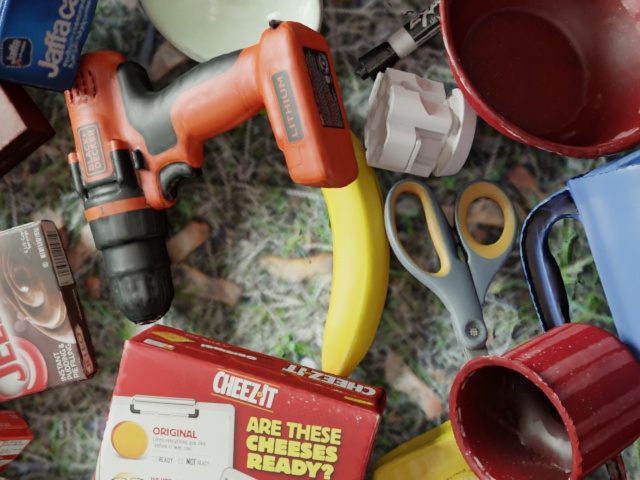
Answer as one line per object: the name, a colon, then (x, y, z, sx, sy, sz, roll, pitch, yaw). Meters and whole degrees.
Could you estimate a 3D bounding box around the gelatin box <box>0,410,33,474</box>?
gelatin box: (-0.245, 0.151, 0.713, 0.089, 0.073, 0.030, -46, 72, 5)

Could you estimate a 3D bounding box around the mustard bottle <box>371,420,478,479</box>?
mustard bottle: (0.115, 0.211, 0.682, 0.096, 0.058, 0.191, -26, 88, -2)

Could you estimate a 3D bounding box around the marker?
marker: (0.075, -0.145, 0.705, 0.121, 0.020, 0.020, -36, 86, 6)

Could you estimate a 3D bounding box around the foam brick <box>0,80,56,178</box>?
foam brick: (-0.230, -0.071, 0.723, 0.078, 0.053, 0.051, -38, 86, 6)

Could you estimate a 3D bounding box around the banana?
banana: (0.012, -0.008, 0.705, 0.070, 0.037, 0.198, -16, 88, 13)

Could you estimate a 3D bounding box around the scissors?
scissors: (0.109, 0.045, 0.679, 0.096, 0.016, 0.202, -24, 79, -15)

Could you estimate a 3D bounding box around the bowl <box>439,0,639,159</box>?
bowl: (0.139, -0.117, 0.662, 0.162, 0.055, 0.162, 5, 72, -16)

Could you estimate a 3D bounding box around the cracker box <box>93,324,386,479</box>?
cracker box: (-0.062, 0.179, 0.684, 0.164, 0.072, 0.214, 15, 99, 6)

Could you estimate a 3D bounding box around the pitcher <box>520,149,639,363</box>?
pitcher: (0.232, 0.059, 0.640, 0.144, 0.149, 0.243, -16, 92, -25)

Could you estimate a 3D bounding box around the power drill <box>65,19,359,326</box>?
power drill: (-0.073, -0.049, 0.680, 0.188, 0.057, 0.184, -14, 90, 24)

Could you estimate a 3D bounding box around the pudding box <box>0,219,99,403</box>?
pudding box: (-0.210, 0.051, 0.728, 0.090, 0.039, 0.113, -16, 89, 6)

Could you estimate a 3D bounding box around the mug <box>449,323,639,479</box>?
mug: (0.141, 0.108, 0.615, 0.081, 0.093, 0.117, -20, 79, -37)
